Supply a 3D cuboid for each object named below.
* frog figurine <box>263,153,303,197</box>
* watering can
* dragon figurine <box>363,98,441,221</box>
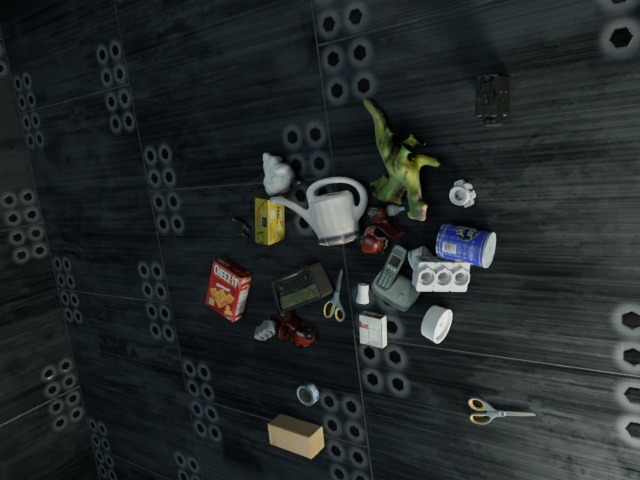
[{"bbox_3d":[-0.156,-0.234,1.798,0.159,0.124,0.136,56,147,-4],"label":"frog figurine"},{"bbox_3d":[0.005,-0.086,1.714,0.346,0.105,0.223,-11,96,25],"label":"watering can"},{"bbox_3d":[0.210,-0.222,1.556,0.417,0.123,0.237,55,134,31],"label":"dragon figurine"}]
